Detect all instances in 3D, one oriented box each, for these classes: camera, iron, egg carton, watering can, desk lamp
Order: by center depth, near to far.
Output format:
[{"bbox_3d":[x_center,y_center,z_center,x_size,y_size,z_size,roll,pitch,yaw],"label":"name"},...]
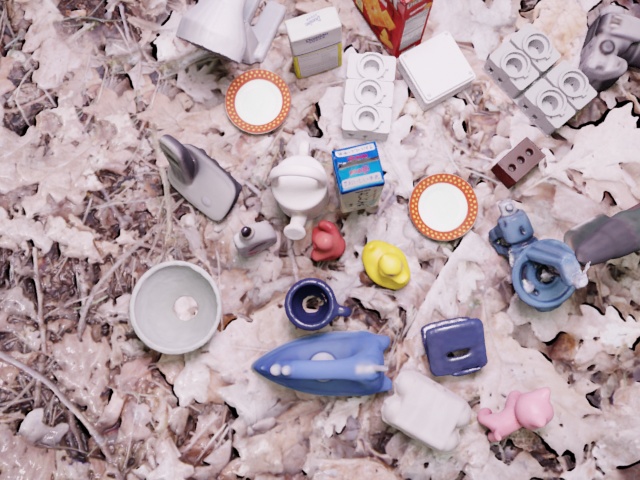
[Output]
[{"bbox_3d":[-0.001,0.222,0.995,0.258,0.141,0.119,-3,83,2],"label":"iron"},{"bbox_3d":[-0.033,-0.090,1.007,0.101,0.194,0.173,-17,83,0],"label":"watering can"},{"bbox_3d":[0.189,0.304,1.016,0.150,0.069,0.107,28,85,5],"label":"egg carton"},{"bbox_3d":[-0.159,-0.402,1.038,0.118,0.213,0.203,23,85,5],"label":"desk lamp"},{"bbox_3d":[0.569,-0.355,1.066,0.136,0.101,0.143,18,84,4],"label":"camera"}]

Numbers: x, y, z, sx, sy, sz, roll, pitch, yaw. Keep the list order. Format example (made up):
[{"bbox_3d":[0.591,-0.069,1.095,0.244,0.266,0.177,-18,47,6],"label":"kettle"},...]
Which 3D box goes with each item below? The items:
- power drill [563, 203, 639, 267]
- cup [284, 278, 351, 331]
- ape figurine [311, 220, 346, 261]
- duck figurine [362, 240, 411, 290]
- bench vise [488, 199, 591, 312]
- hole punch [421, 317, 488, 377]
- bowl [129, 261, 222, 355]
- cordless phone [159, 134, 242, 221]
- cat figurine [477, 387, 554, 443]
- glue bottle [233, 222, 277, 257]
[{"bbox_3d":[0.502,-0.010,0.973,0.229,0.208,0.075,-29,83,-2],"label":"power drill"},{"bbox_3d":[-0.002,0.118,1.031,0.117,0.095,0.092,11,84,3],"label":"cup"},{"bbox_3d":[0.010,0.004,1.046,0.076,0.092,0.078,34,85,6],"label":"ape figurine"},{"bbox_3d":[0.122,0.043,1.041,0.077,0.086,0.104,-43,84,-3],"label":"duck figurine"},{"bbox_3d":[0.360,0.030,0.967,0.121,0.220,0.207,-45,84,-3],"label":"bench vise"},{"bbox_3d":[0.242,0.191,1.017,0.108,0.091,0.101,-13,83,0],"label":"hole punch"},{"bbox_3d":[-0.256,0.123,1.049,0.167,0.075,0.167,0,83,2],"label":"bowl"},{"bbox_3d":[-0.219,-0.115,1.020,0.147,0.185,0.094,38,86,6],"label":"cordless phone"},{"bbox_3d":[0.346,0.305,0.987,0.128,0.118,0.067,-33,83,-2],"label":"cat figurine"},{"bbox_3d":[-0.121,-0.005,1.010,0.078,0.173,0.037,-31,83,-2],"label":"glue bottle"}]
